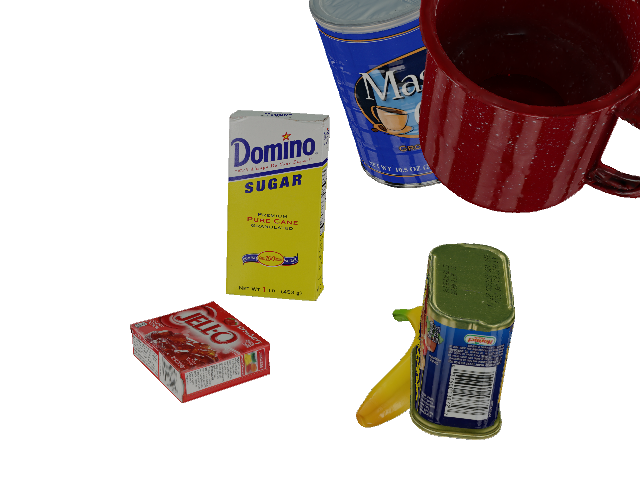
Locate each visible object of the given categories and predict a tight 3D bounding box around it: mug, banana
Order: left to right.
[{"bbox_3d":[0.082,0.101,0.916,0.070,0.037,0.197,-26,12,22],"label":"banana"},{"bbox_3d":[0.093,-0.058,0.438,0.117,0.093,0.081,34,-25,18],"label":"mug"}]

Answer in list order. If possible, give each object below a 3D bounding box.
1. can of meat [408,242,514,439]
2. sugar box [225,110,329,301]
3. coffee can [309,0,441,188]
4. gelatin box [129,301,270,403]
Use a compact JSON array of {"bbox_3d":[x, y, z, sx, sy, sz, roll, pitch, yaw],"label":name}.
[{"bbox_3d":[0.089,0.060,0.672,0.057,0.084,0.102,6,29,3],"label":"can of meat"},{"bbox_3d":[-0.042,-0.034,1.025,0.093,0.176,0.048,3,16,8],"label":"sugar box"},{"bbox_3d":[0.060,-0.123,0.763,0.103,0.140,0.103,-12,40,10],"label":"coffee can"},{"bbox_3d":[-0.090,0.080,0.791,0.073,0.030,0.089,-15,26,-29],"label":"gelatin box"}]
